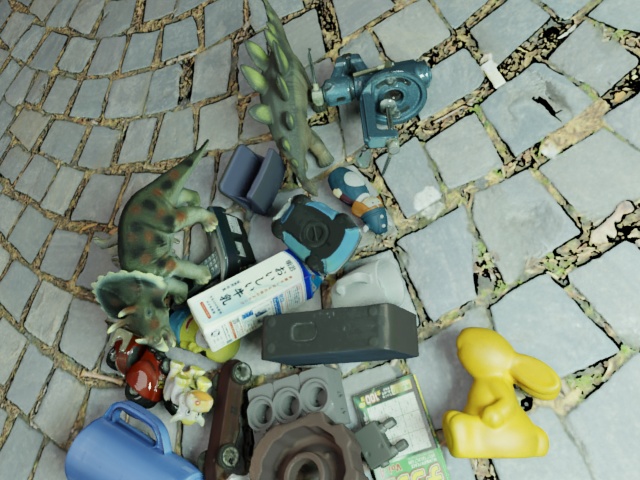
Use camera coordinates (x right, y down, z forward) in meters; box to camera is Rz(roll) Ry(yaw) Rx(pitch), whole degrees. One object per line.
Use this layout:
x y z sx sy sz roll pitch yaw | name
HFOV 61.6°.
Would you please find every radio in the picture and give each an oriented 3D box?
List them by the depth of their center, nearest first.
0.027 0.151 0.840 0.230 0.131 0.073 -11 68 25 | radio

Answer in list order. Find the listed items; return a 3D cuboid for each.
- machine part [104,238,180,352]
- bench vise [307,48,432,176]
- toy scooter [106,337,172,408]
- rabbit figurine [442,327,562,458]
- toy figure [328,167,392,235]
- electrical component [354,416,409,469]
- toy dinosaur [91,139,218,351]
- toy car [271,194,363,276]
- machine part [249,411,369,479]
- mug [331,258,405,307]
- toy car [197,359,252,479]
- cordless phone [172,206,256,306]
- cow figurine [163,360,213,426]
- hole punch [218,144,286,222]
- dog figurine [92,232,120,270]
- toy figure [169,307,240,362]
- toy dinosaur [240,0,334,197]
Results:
-0.339 0.096 1.036 0.079 0.079 0.243 6 63 30 | machine part
0.092 -0.240 0.945 0.224 0.128 0.241 -2 55 -2 | bench vise
-0.341 0.228 1.049 0.184 0.075 0.135 35 89 39 | toy scooter
0.234 0.198 0.716 0.162 0.121 0.173 -12 65 19 | rabbit figurine
0.070 -0.069 0.944 0.064 0.057 0.155 -34 55 -8 | toy figure
0.083 0.306 0.798 0.094 0.021 0.063 -37 58 14 | electrical component
-0.294 -0.007 0.957 0.131 0.192 0.404 -11 73 40 | toy dinosaur
-0.002 -0.003 0.932 0.162 0.102 0.109 32 83 25 | toy car
-0.015 0.334 0.753 0.179 0.056 0.179 -17 50 21 | machine part
0.065 0.083 0.867 0.107 0.109 0.081 -27 64 33 | mug
-0.156 0.300 0.905 0.089 0.053 0.202 -33 42 41 | toy car
-0.229 0.036 1.059 0.184 0.088 0.147 -35 58 20 | cordless phone
-0.236 0.280 0.937 0.167 0.068 0.098 19 88 67 | cow figurine
-0.114 -0.111 1.028 0.092 0.115 0.142 11 74 38 | hole punch
-0.352 -0.006 1.140 0.190 0.121 0.172 -42 89 -12 | dog figurine
-0.226 0.173 1.003 0.180 0.089 0.082 4 69 38 | toy figure
-0.066 -0.290 1.025 0.105 0.198 0.471 -21 64 17 | toy dinosaur
